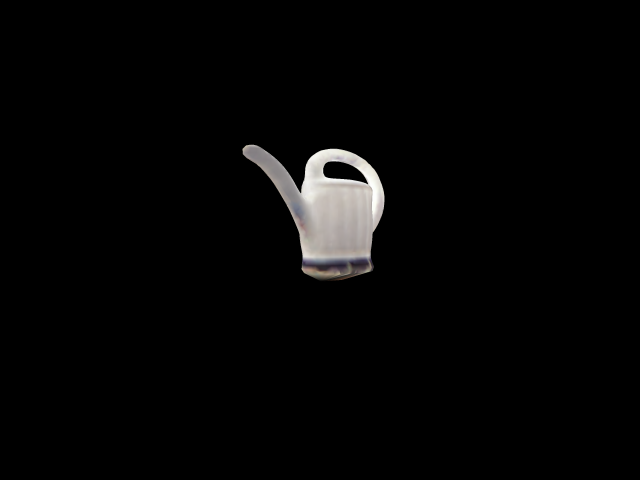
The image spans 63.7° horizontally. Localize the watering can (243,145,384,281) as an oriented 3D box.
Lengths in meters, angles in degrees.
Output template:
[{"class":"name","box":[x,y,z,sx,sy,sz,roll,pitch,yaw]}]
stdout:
[{"class":"watering can","box":[0.003,-0.043,0.850,0.104,0.225,0.348,-1,-1,40]}]
